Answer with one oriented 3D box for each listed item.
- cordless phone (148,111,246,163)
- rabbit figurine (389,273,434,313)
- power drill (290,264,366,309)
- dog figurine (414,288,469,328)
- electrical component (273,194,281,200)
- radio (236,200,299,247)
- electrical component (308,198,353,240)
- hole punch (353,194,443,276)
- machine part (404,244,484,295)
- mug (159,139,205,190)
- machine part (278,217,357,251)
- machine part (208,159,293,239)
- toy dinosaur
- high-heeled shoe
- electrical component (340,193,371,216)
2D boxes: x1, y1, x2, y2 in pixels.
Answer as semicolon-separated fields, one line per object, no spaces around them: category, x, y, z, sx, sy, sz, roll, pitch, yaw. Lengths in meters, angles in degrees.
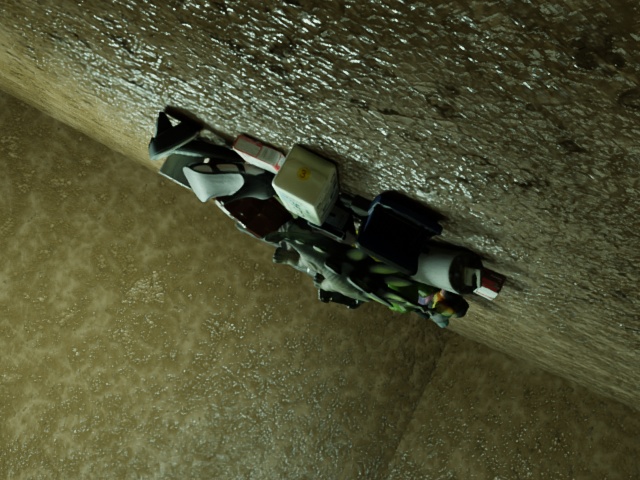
cordless phone;-0.245;-0.184;1.076;0.184;0.088;0.147;12;179;-20
rabbit figurine;0.200;0.099;1.263;0.170;0.121;0.159;-72;-38;-73
power drill;0.033;0.093;1.285;0.232;0.086;0.207;14;-175;-3
dog figurine;0.319;0.161;1.493;0.192;0.108;0.219;28;171;20
electrical component;-0.064;-0.100;1.124;0.102;0.045;0.078;26;176;10
radio;-0.106;-0.051;1.337;0.073;0.131;0.230;29;175;-42
electrical component;0.008;-0.056;1.051;0.119;0.075;0.048;31;175;-11
hole punch;0.124;-0.022;0.835;0.142;0.092;0.116;24;-155;-1
machine part;0.221;0.049;0.996;0.079;0.079;0.243;29;175;-20
mug;-0.294;-0.175;1.202;0.081;0.107;0.109;28;179;9
machine part;-0.002;-0.004;1.181;0.179;0.056;0.179;-12;154;-6
machine part;-0.164;-0.090;1.194;0.202;0.087;0.200;46;-175;27
toy dinosaur;0.072;0.070;1.064;0.471;0.105;0.199;24;176;-43
high-heeled shoe;-0.172;-0.131;1.064;0.249;0.145;0.086;34;147;47
electrical component;0.081;-0.056;0.961;0.094;0.021;0.063;25;175;15
